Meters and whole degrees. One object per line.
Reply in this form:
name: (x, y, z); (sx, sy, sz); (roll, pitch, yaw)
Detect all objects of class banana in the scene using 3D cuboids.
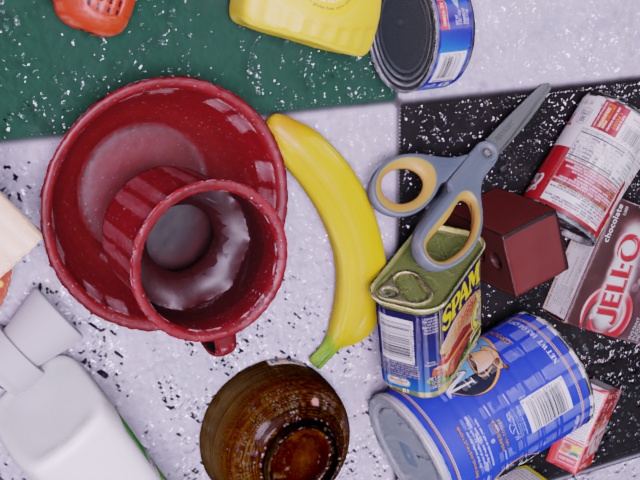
banana: (0.011, -0.002, 0.758); (0.069, 0.037, 0.198); (-22, 114, -25)

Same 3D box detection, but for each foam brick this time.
foam brick: (0.140, 0.000, 0.805); (0.051, 0.078, 0.053); (-26, 114, -18)

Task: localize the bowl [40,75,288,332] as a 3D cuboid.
bowl: (-0.103, -0.026, 0.679); (0.161, 0.055, 0.162); (-8, 108, -26)

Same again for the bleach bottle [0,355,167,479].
bleach bottle: (-0.116, 0.193, 0.724); (0.068, 0.103, 0.250); (-40, 125, -13)

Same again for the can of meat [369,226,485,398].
can of meat: (0.080, 0.052, 0.776); (0.102, 0.058, 0.084); (-48, 141, -45)

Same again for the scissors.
scissors: (0.101, -0.066, 0.779); (0.096, 0.016, 0.201); (30, 60, -6)

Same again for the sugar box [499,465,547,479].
sugar box: (0.106, 0.248, 0.880); (0.176, 0.048, 0.093); (-3, 106, -23)

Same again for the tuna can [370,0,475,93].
tuna can: (0.067, -0.143, 0.718); (0.033, 0.086, 0.086); (-11, 110, -27)

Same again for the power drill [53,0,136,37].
power drill: (-0.164, -0.224, 0.587); (0.187, 0.057, 0.184); (15, 98, -31)

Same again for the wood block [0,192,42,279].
wood block: (-0.253, -0.048, 0.551); (0.090, 0.091, 0.206); (-46, 109, -12)

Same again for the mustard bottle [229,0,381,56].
mustard bottle: (0.010, -0.221, 0.681); (0.096, 0.058, 0.192); (11, 99, -25)

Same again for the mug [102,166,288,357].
mug: (-0.075, 0.013, 0.625); (0.093, 0.082, 0.117); (-25, 114, -20)

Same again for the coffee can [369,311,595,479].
coffee can: (0.123, 0.131, 0.820); (0.140, 0.103, 0.103); (-28, 116, -19)

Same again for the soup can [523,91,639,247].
soup can: (0.210, -0.055, 0.831); (0.068, 0.069, 0.102); (33, 88, -31)

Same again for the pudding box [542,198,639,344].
pudding box: (0.247, 0.023, 0.891); (0.089, 0.039, 0.113); (16, 97, -31)

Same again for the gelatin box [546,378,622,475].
gelatin box: (0.224, 0.155, 0.899); (0.073, 0.030, 0.089); (-68, 157, 2)
